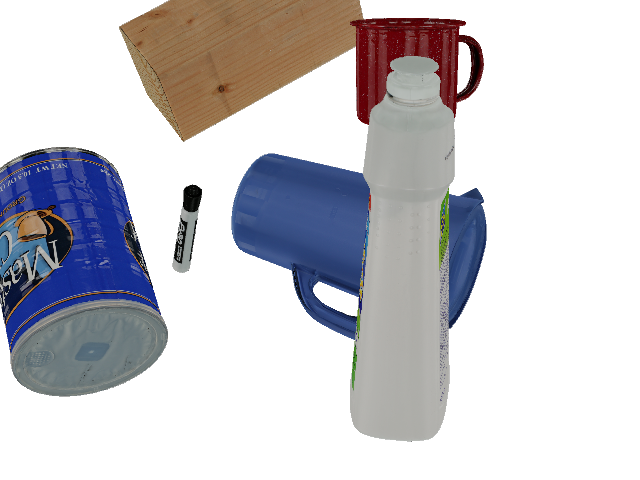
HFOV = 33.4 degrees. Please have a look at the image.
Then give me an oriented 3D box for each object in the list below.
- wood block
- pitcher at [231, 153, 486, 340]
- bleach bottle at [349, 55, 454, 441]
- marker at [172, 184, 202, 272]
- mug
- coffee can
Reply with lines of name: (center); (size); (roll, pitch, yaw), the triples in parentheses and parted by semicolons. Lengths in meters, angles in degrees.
wood block: (-0.070, -0.195, 1.010); (0.206, 0.090, 0.091); (-30, -38, -11)
pitcher: (0.033, 0.002, 1.063); (0.243, 0.145, 0.149); (17, 23, 21)
bleach bottle: (0.055, 0.003, 0.680); (0.068, 0.251, 0.102); (4, 31, 7)
marker: (-0.138, -0.012, 1.105); (0.020, 0.020, 0.121); (0, -42, -16)
mug: (0.081, -0.138, 0.870); (0.117, 0.081, 0.093); (-8, 17, -25)
coffee can: (-0.172, 0.021, 0.736); (0.102, 0.140, 0.103); (-16, -34, -11)
